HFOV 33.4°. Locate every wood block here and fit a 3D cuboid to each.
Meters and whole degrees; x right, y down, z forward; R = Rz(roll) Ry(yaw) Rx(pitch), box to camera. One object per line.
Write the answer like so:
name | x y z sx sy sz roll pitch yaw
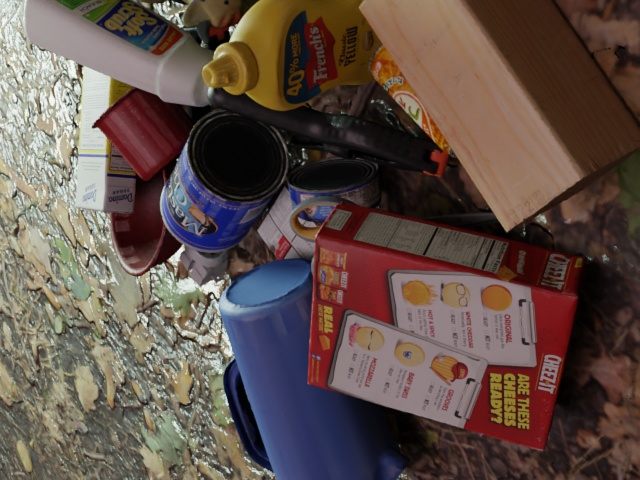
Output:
wood block | 0.134 -0.124 0.790 0.206 0.090 0.090 58 143 9

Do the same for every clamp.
clamp | 0.013 -0.094 0.933 0.210 0.164 0.036 17 90 36
clamp | -0.132 -0.166 1.137 0.120 0.039 0.172 53 147 -2

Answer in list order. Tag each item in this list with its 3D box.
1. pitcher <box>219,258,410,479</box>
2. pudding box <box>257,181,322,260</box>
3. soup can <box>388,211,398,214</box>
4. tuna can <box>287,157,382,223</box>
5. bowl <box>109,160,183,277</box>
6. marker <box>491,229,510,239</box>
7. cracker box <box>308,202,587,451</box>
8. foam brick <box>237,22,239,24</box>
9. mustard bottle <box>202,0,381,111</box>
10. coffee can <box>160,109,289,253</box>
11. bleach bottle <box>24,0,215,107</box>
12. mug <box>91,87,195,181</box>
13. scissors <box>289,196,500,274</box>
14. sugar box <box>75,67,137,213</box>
pitcher | -0.022 0.145 1.069 0.145 0.149 0.243 -130 19 -66
pudding box | -0.007 0.001 1.081 0.113 0.039 0.090 51 141 13
soup can | 0.053 0.032 0.999 0.069 0.068 0.102 15 121 46
tuna can | 0.014 -0.047 0.987 0.086 0.086 0.034 16 124 45
bowl | -0.189 -0.038 1.242 0.162 0.055 0.162 -4 86 56
marker | 0.154 0.046 0.925 0.020 0.020 0.121 24 128 42
cracker box | 0.101 0.070 0.896 0.214 0.072 0.164 13 125 15
foam brick | -0.034 -0.178 0.997 0.078 0.051 0.053 26 128 40
mustard bottle | -0.016 -0.158 0.869 0.058 0.191 0.096 33 133 35
coffee can | -0.100 -0.058 1.085 0.103 0.102 0.140 58 153 8
bleach bottle | -0.177 -0.195 1.076 0.251 0.102 0.068 27 130 24
mug | -0.185 -0.113 1.135 0.081 0.093 0.117 51 146 -6
scissors | 0.069 0.007 0.933 0.202 0.016 0.096 8 117 16
sugar box | -0.245 -0.121 1.240 0.093 0.048 0.176 10 99 57
